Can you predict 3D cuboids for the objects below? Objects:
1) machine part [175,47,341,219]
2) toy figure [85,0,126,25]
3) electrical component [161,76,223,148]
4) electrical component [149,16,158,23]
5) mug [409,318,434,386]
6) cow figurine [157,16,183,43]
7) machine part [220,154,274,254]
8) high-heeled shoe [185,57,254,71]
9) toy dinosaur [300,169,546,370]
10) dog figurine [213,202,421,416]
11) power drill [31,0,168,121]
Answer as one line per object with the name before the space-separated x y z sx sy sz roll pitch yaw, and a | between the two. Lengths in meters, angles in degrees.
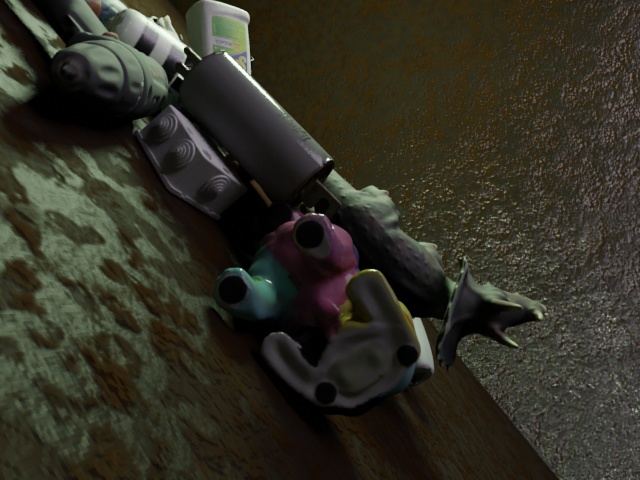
machine part | -0.067 -0.115 0.572 0.243 0.079 0.079 46 6 7
toy figure | -0.271 -0.268 0.629 0.064 0.058 0.154 45 11 6
electrical component | -0.158 -0.176 0.714 0.115 0.058 0.134 40 18 26
electrical component | -0.231 -0.251 0.743 0.119 0.048 0.075 55 31 6
mug | 0.127 0.159 0.814 0.109 0.081 0.107 51 12 -45
cow figurine | -0.282 -0.355 0.994 0.098 0.068 0.167 53 8 -24
machine part | -0.066 -0.028 0.659 0.179 0.056 0.179 51 6 -7
high-heeled shoe | -0.206 -0.304 0.874 0.086 0.145 0.248 52 5 23
toy dinosaur | 0.075 0.009 0.651 0.405 0.131 0.192 38 3 -3
dog figurine | 0.000 0.046 0.487 0.191 0.108 0.219 50 4 2
power drill | -0.217 -0.192 0.460 0.207 0.086 0.232 46 5 -4
